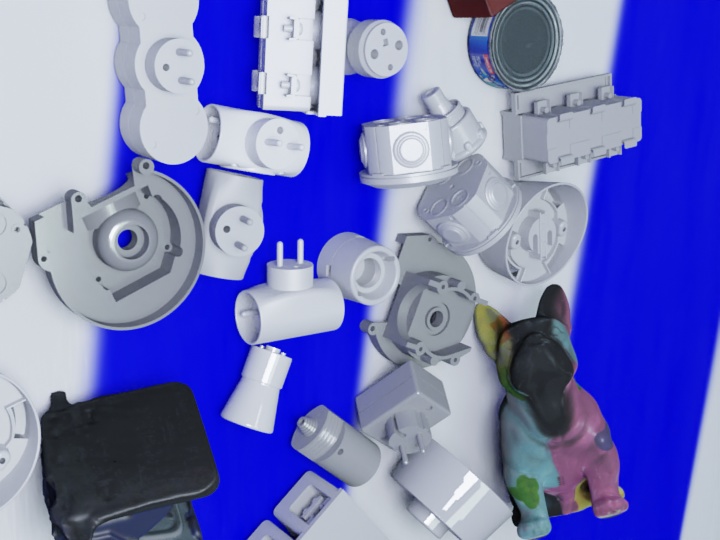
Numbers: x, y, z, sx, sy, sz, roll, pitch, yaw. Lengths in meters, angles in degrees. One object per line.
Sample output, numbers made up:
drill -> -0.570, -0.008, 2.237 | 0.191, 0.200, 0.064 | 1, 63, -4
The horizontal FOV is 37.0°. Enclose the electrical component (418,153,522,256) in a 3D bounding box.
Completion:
electrical component -> 0.094, -0.056, 0.919 | 0.051, 0.080, 0.080 | 41, 77, -30

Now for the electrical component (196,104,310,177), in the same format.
electrical component -> -0.071, -0.093, 0.792 | 0.077, 0.079, 0.044 | 7, 94, -36

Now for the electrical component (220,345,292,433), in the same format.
electrical component -> -0.080, 0.093, 0.859 | 0.044, 0.044, 0.065 | 24, 83, -37

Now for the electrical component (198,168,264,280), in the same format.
electrical component -> -0.094, -0.031, 0.792 | 0.044, 0.079, 0.077 | 10, 97, -25

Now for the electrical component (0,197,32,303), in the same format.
electrical component -> -0.257, -0.015, 0.698 | 0.080, 0.051, 0.080 | -10, 108, -33

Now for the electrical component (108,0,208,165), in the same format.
electrical component -> -0.131, -0.141, 0.740 | 0.052, 0.074, 0.138 | -12, 109, -32

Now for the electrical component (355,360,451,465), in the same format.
electrical component -> 0.040, 0.130, 0.916 | 0.066, 0.076, 0.047 | -37, 129, 22

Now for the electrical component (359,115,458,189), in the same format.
electrical component -> 0.038, -0.096, 0.869 | 0.080, 0.080, 0.051 | -15, 105, -32

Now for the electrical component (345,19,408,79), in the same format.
electrical component -> 0.005, -0.173, 0.840 | 0.045, 0.055, 0.045 | -10, 108, -33

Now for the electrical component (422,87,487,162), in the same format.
electrical component -> 0.075, -0.125, 0.910 | 0.048, 0.048, 0.062 | -44, 116, -18

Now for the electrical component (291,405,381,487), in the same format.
electrical component -> -0.024, 0.147, 0.910 | 0.081, 0.043, 0.043 | 41, 78, -35

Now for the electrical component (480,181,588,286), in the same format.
electrical component -> 0.157, -0.035, 0.978 | 0.099, 0.064, 0.099 | -10, 107, -33

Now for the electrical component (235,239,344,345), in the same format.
electrical component -> -0.056, 0.015, 0.853 | 0.077, 0.044, 0.079 | -8, 107, -34

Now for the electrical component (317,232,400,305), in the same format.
electrical component -> 0.000, 0.000, 0.886 | 0.055, 0.047, 0.055 | -10, 108, -33

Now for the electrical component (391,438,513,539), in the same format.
electrical component -> 0.076, 0.204, 0.959 | 0.060, 0.108, 0.108 | -47, 124, -8

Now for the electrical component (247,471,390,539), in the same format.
electrical component -> -0.017, 0.273, 0.938 | 0.105, 0.060, 0.186 | -48, 124, -16

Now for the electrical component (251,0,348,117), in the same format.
electrical component -> -0.045, -0.178, 0.797 | 0.063, 0.078, 0.121 | 1, 102, -13

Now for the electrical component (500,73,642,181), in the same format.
electrical component -> 0.196, -0.130, 0.981 | 0.121, 0.063, 0.078 | -16, 111, -31

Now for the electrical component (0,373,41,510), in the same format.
electrical component -> -0.266, 0.111, 0.717 | 0.099, 0.064, 0.099 | -10, 108, -33
